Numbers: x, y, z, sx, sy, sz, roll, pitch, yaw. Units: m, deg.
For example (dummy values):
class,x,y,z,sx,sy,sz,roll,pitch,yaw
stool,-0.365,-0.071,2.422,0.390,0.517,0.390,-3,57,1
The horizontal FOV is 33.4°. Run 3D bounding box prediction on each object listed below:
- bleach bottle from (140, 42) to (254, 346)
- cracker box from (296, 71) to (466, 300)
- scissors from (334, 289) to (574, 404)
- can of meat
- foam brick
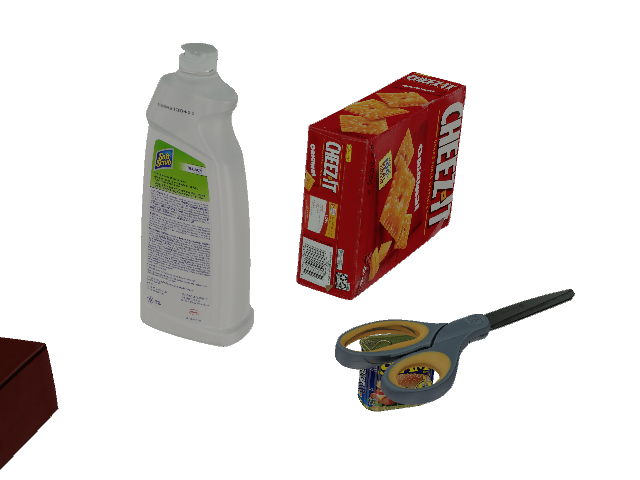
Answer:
class,x,y,z,sx,sy,sz,roll,pitch,yaw
bleach bottle,-0.101,-0.039,0.904,0.103,0.251,0.068,13,26,16
cracker box,0.064,-0.058,1.046,0.072,0.164,0.213,19,30,26
scissors,0.112,0.074,0.765,0.201,0.016,0.096,-7,32,-14
can of meat,0.100,0.172,1.398,0.102,0.084,0.057,-4,25,-18
foam brick,-0.212,0.103,0.677,0.053,0.051,0.078,6,29,22
